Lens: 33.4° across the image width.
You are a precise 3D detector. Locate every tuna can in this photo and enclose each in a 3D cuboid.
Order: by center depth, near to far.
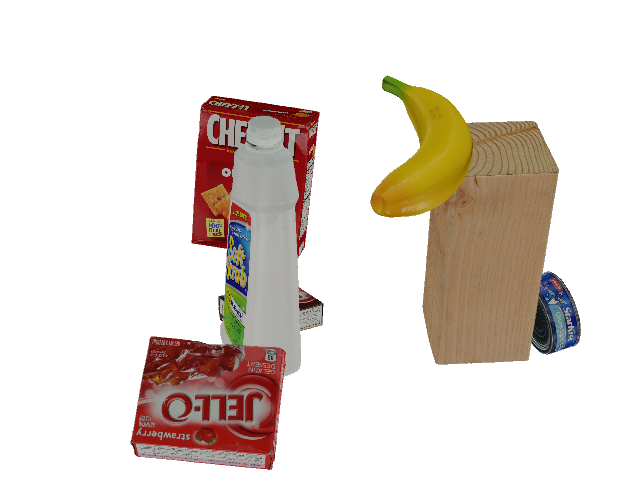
[{"bbox_3d":[0.245,0.079,1.158,0.033,0.086,0.086,-17,4,-12],"label":"tuna can"}]

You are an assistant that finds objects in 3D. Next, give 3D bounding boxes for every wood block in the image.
[{"bbox_3d":[0.147,0.005,0.962,0.091,0.206,0.090,-2,35,-3],"label":"wood block"}]

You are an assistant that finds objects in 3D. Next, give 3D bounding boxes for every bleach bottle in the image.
[{"bbox_3d":[-0.055,0.002,0.988,0.068,0.251,0.103,-9,32,-18],"label":"bleach bottle"}]

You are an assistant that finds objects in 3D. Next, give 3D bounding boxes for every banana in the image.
[{"bbox_3d":[0.073,-0.062,0.750,0.069,0.037,0.197,5,30,3],"label":"banana"}]

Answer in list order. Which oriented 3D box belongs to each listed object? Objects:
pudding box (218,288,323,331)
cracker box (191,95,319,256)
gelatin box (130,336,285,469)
[{"bbox_3d":[-0.066,0.093,1.414,0.113,0.039,0.090,-15,26,-30],"label":"pudding box"},{"bbox_3d":[-0.097,-0.090,1.554,0.164,0.214,0.072,9,22,7],"label":"cracker box"},{"bbox_3d":[-0.069,0.102,0.675,0.089,0.073,0.030,5,-31,0],"label":"gelatin box"}]
